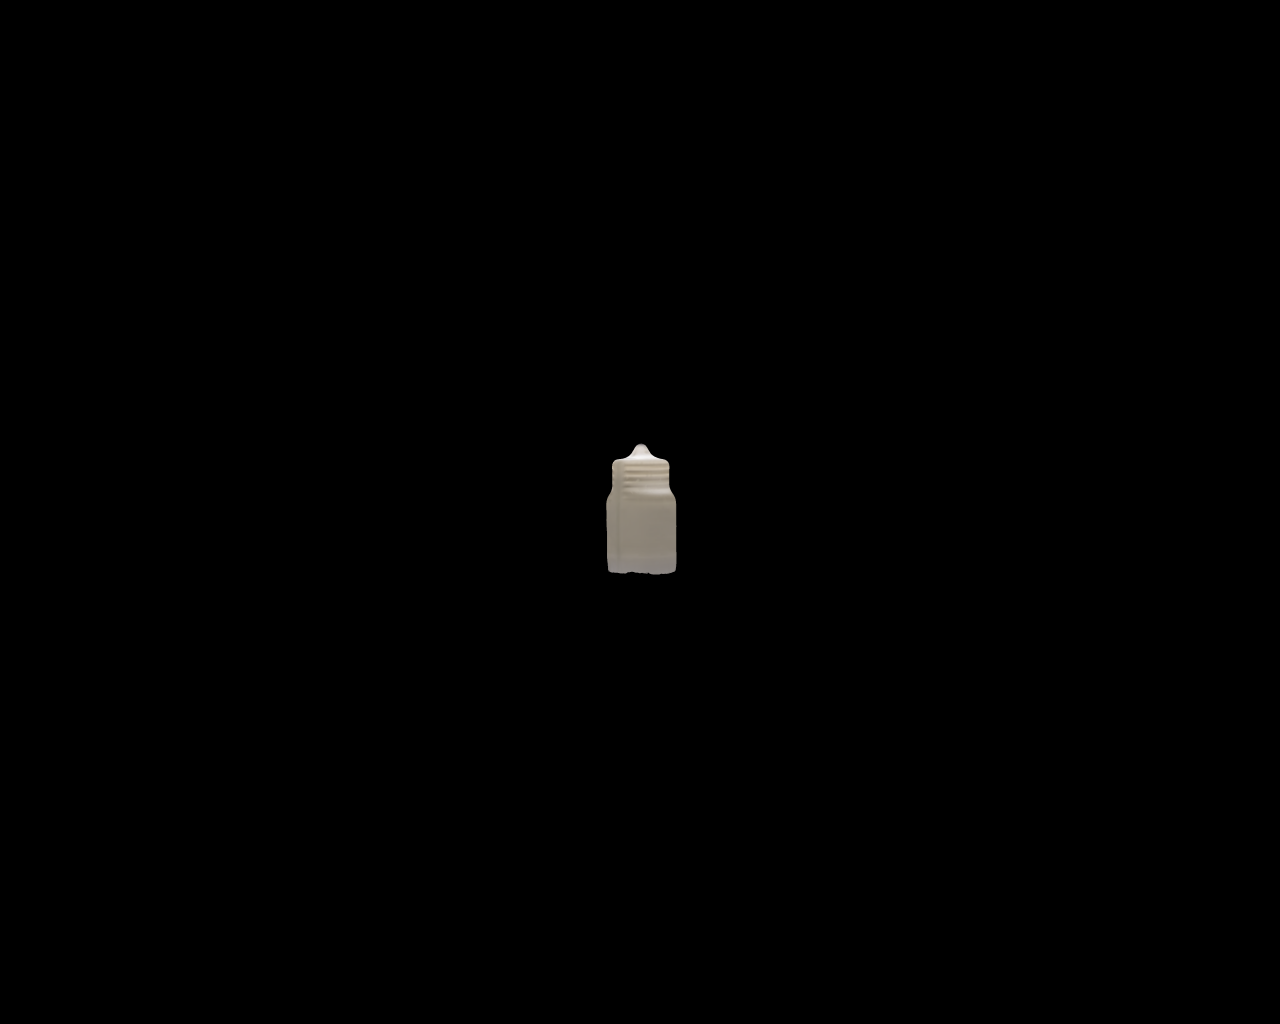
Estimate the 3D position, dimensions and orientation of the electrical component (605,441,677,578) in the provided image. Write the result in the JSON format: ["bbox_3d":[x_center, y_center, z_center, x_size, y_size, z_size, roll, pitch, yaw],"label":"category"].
[{"bbox_3d":[0.001,-0.003,0.650,0.043,0.081,0.043,0,2,0],"label":"electrical component"}]
